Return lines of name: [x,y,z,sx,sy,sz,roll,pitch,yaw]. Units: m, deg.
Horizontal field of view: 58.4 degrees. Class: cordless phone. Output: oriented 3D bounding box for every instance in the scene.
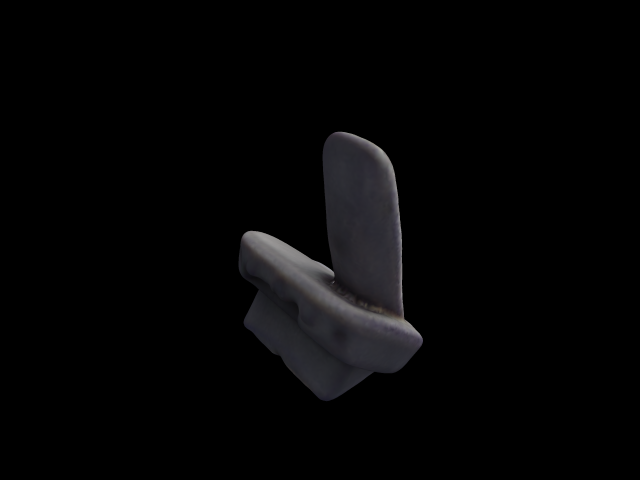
cordless phone: [0.004,0.001,0.400,0.094,0.185,0.147,-27,41,-35]
